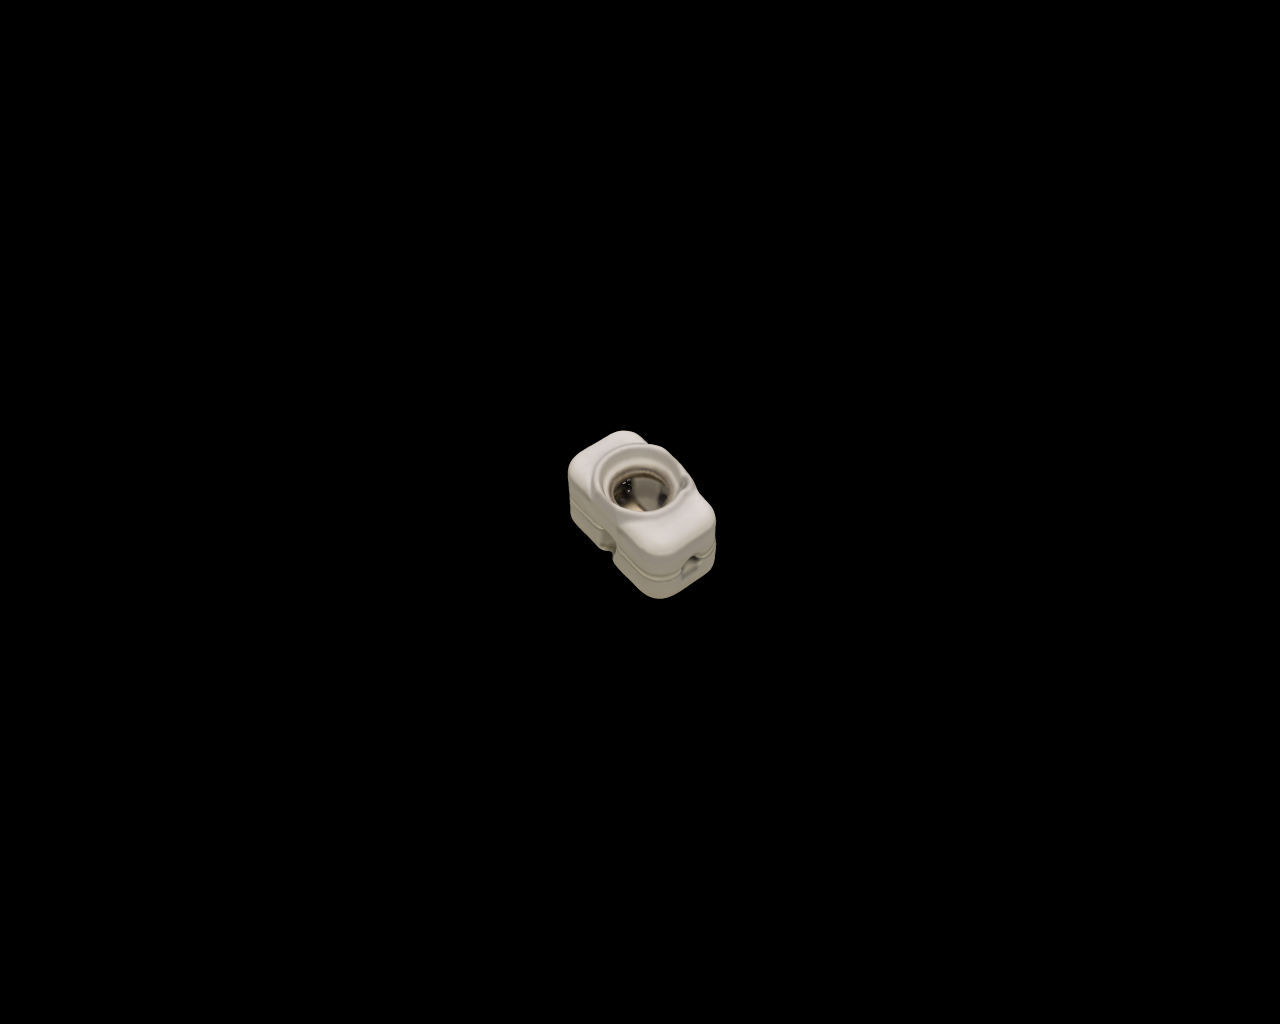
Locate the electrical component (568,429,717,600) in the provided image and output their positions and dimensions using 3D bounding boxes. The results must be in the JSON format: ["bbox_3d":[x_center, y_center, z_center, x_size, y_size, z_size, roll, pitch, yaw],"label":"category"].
[{"bbox_3d":[0.001,-0.003,0.650,0.054,0.095,0.059,-32,-32,-22],"label":"electrical component"}]
